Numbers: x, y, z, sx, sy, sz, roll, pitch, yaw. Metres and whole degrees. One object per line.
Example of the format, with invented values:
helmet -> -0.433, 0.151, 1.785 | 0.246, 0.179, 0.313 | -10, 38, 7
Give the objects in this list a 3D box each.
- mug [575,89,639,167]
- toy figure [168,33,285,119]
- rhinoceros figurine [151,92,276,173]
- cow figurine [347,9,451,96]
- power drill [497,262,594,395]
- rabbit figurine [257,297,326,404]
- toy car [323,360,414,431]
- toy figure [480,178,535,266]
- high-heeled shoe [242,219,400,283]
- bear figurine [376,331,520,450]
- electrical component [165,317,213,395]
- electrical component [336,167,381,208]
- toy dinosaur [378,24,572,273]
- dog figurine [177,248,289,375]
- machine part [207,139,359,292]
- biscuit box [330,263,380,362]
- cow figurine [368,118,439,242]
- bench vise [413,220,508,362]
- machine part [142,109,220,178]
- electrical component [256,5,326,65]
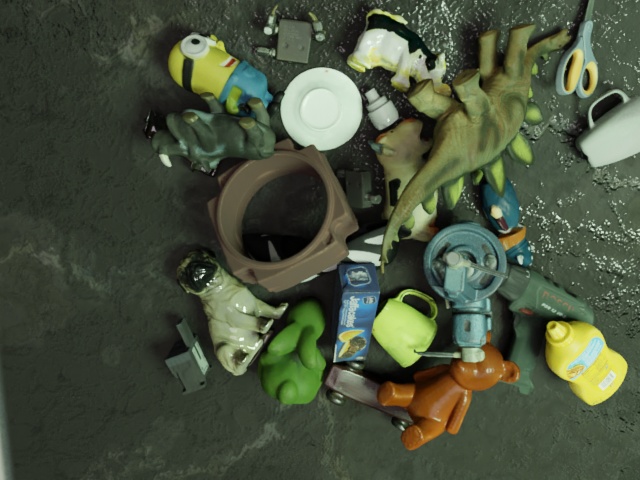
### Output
mug -> 0.453, -0.170, 0.833 | 0.107, 0.081, 0.109 | -35, 106, 19
toy figure -> -0.147, -0.242, 0.825 | 0.180, 0.082, 0.089 | 33, 108, -11
rhinoceros figurine -> -0.159, -0.155, 0.799 | 0.190, 0.073, 0.112 | 1, 138, 10
cow figurine -> 0.134, -0.277, 0.819 | 0.167, 0.068, 0.098 | 23, 98, -6
power drill -> 0.332, 0.148, 0.923 | 0.232, 0.086, 0.207 | 18, 97, -6
rabbit figurine -> -0.045, 0.179, 0.909 | 0.121, 0.159, 0.170 | 15, 89, 7
toy car -> 0.103, 0.273, 0.967 | 0.202, 0.053, 0.089 | 24, 99, -9
toy figure -> 0.308, -0.028, 0.881 | 0.064, 0.058, 0.154 | -24, 100, -16
high-heeled shoe -> -0.002, -0.003, 0.862 | 0.249, 0.086, 0.145 | 20, 118, 0
bear figurine -> 0.209, 0.233, 0.865 | 0.132, 0.120, 0.195 | 8, 130, -42
electrical component -> -0.237, 0.200, 0.943 | 0.048, 0.075, 0.119 | -22, 107, 6
electrical component -> 0.061, -0.085, 0.861 | 0.021, 0.094, 0.063 | -14, 109, -37
toy dinosaur -> 0.220, -0.154, 0.775 | 0.471, 0.105, 0.198 | -41, 118, -15
dog figurine -> -0.176, 0.126, 0.922 | 0.191, 0.121, 0.172 | 32, 100, 7
machine part -> -0.059, -0.038, 0.825 | 0.201, 0.087, 0.201 | -28, 68, 9
biscuit box -> 0.053, 0.121, 0.872 | 0.059, 0.063, 0.202 | -1, 138, -4
cow figurine -> 0.137, -0.096, 0.858 | 0.127, 0.085, 0.194 | 3, 109, -1
bench vise -> 0.206, 0.069, 0.784 | 0.129, 0.240, 0.223 | 9, 82, 21
machine part -> -0.221, -0.159, 0.870 | 0.139, 0.039, 0.084 | 28, 108, -7
electrical component -> -0.042, -0.311, 0.822 | 0.102, 0.045, 0.078 | 13, 103, -2
